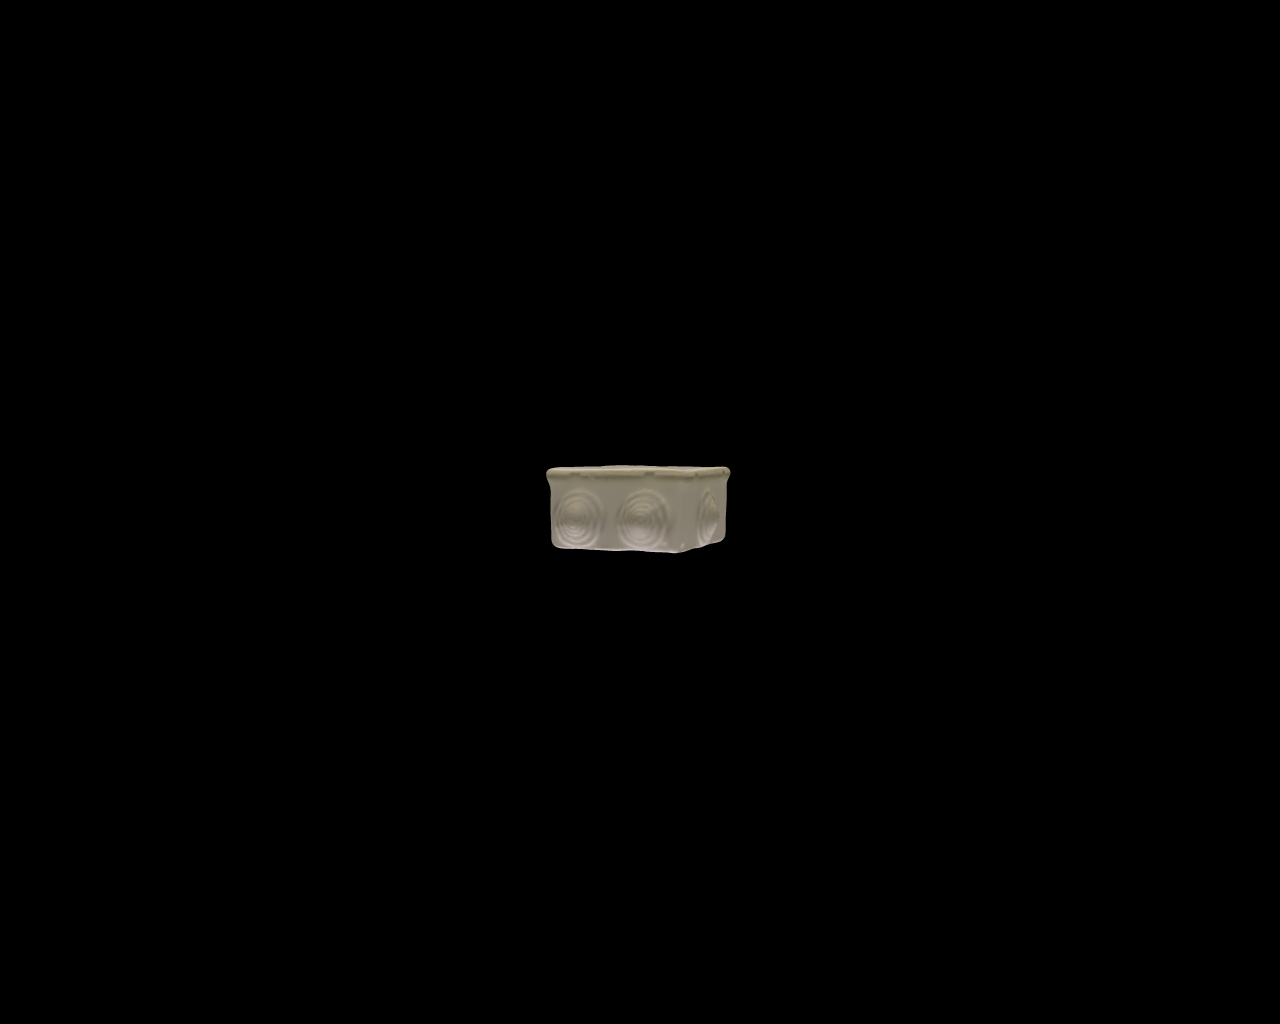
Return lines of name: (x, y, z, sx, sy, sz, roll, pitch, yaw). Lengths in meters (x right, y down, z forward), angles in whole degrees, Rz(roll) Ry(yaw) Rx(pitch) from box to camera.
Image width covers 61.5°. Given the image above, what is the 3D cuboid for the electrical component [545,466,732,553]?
electrical component: (0.001, -0.003, 0.650, 0.100, 0.048, 0.100, 2, 4, 24)
